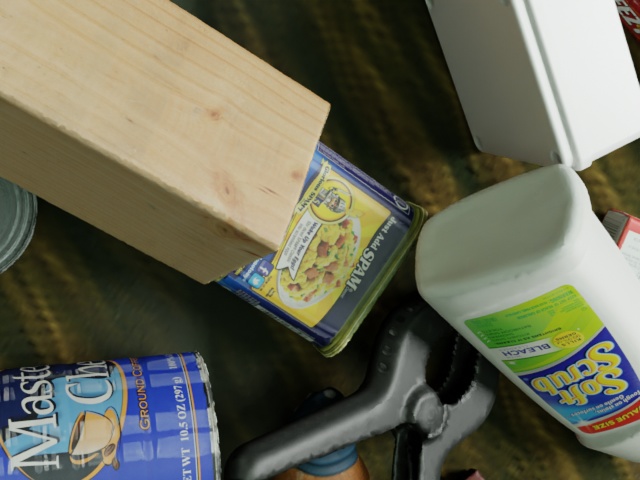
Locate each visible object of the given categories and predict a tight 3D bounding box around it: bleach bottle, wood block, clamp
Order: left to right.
[{"bbox_3d":[-0.111,-0.070,0.521,0.206,0.091,0.090,30,63,-21],"label":"wood block"},{"bbox_3d":[0.055,0.110,0.617,0.209,0.036,0.164,-48,117,-27],"label":"clamp"},{"bbox_3d":[0.161,0.064,0.617,0.103,0.068,0.250,-22,133,32],"label":"bleach bottle"}]

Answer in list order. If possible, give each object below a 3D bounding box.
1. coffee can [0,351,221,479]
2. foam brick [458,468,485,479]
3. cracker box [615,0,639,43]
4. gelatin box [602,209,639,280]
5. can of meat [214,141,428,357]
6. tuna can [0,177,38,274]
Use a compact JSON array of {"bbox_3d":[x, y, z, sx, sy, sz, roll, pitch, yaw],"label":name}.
[{"bbox_3d":[-0.131,0.116,0.567,0.140,0.103,0.103,-4,103,-15],"label":"coffee can"},{"bbox_3d":[0.083,0.187,0.662,0.078,0.053,0.051,-40,80,-6],"label":"foam brick"},{"bbox_3d":[0.282,-0.186,0.637,0.164,0.072,0.213,42,89,-19],"label":"cracker box"},{"bbox_3d":[0.201,0.034,0.683,0.073,0.030,0.089,20,98,-19],"label":"gelatin box"},{"bbox_3d":[-0.004,0.001,0.603,0.084,0.057,0.102,34,91,-18],"label":"can of meat"},{"bbox_3d":[-0.192,-0.020,0.556,0.086,0.034,0.086,-3,103,-15],"label":"tuna can"}]
